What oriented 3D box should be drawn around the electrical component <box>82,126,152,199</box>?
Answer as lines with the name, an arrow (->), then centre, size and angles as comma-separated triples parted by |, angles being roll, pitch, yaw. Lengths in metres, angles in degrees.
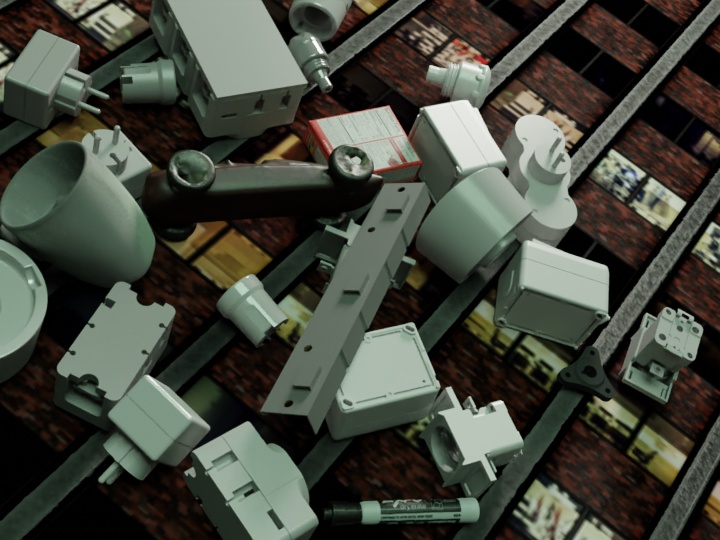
electrical component -> -0.207, -0.087, 0.867 | 0.066, 0.076, 0.047 | -33, 72, -34

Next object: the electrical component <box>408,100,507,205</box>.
electrical component -> 0.092, -0.101, 0.993 | 0.061, 0.061, 0.096 | -15, 62, -27

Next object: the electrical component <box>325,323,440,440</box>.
electrical component -> 0.004, 0.089, 0.831 | 0.096, 0.061, 0.061 | -11, 59, -18

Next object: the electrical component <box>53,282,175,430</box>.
electrical component -> -0.179, 0.064, 0.783 | 0.050, 0.055, 0.089 | 27, 51, 0

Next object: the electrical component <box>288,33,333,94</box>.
electrical component -> -0.045, -0.195, 1.029 | 0.035, 0.035, 0.061 | -17, 66, -29

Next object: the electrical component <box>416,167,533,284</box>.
electrical component -> 0.099, -0.037, 0.928 | 0.064, 0.099, 0.099 | 46, 54, 7

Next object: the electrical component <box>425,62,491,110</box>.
electrical component -> 0.096, -0.186, 1.067 | 0.062, 0.048, 0.048 | 17, 52, 1

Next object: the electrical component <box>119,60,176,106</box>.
electrical component -> -0.189, -0.166, 0.954 | 0.046, 0.040, 0.040 | -5, 58, -15

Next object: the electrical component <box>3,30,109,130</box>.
electrical component -> -0.254, -0.155, 0.919 | 0.077, 0.047, 0.065 | 22, 53, -4

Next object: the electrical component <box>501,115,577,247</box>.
electrical component -> 0.173, -0.093, 1.009 | 0.052, 0.073, 0.138 | 9, 54, -14

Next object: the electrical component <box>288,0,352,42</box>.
electrical component -> -0.040, -0.259, 1.064 | 0.055, 0.055, 0.047 | 22, 55, -4

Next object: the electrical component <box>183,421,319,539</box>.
electrical component -> -0.074, 0.159, 0.757 | 0.056, 0.050, 0.089 | -26, 68, -32

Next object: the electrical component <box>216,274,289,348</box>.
electrical component -> -0.084, 0.033, 0.851 | 0.046, 0.040, 0.040 | 47, 54, 9

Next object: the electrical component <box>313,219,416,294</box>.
electrical component -> 0.000, 0.000, 0.902 | 0.081, 0.042, 0.063 | 21, 55, -4

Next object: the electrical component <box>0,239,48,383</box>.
electrical component -> -0.280, 0.035, 0.765 | 0.108, 0.060, 0.108 | 9, 54, -13

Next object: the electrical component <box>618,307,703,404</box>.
electrical component -> 0.262, 0.069, 0.932 | 0.042, 0.063, 0.081 | 28, 52, 2

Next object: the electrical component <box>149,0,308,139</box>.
electrical component -> -0.124, -0.198, 0.985 | 0.089, 0.061, 0.150 | -15, 62, -28

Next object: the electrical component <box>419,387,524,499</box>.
electrical component -> 0.089, 0.133, 0.839 | 0.064, 0.042, 0.081 | -11, 61, -27

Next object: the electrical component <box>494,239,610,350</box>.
electrical component -> 0.173, 0.021, 0.935 | 0.096, 0.061, 0.061 | 17, 52, -7

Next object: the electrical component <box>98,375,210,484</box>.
electrical component -> -0.153, 0.120, 0.752 | 0.047, 0.065, 0.076 | 41, 82, 12
